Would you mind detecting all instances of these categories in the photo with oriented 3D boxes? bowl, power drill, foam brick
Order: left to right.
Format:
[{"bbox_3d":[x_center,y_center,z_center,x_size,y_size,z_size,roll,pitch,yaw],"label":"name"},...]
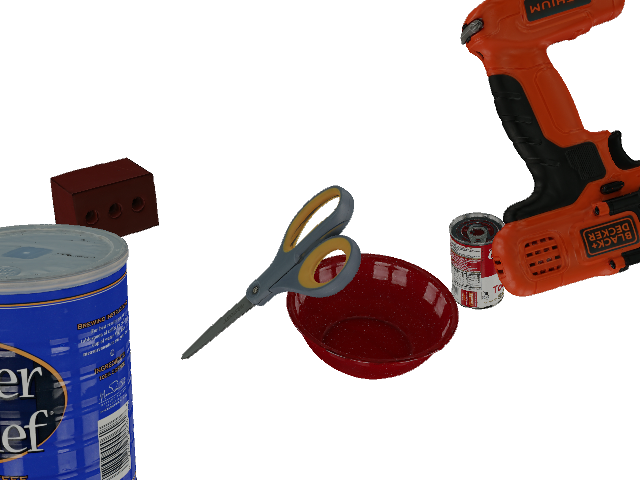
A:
[{"bbox_3d":[-0.191,-0.034,0.944,0.078,0.053,0.051,-19,31,-29],"label":"foam brick"},{"bbox_3d":[0.047,0.080,1.009,0.162,0.055,0.162,4,36,-3],"label":"bowl"},{"bbox_3d":[0.178,-0.073,0.666,0.184,0.187,0.057,-17,-2,-5],"label":"power drill"}]

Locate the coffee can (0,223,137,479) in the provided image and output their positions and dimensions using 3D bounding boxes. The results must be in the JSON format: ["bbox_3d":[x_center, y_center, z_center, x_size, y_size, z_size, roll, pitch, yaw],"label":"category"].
[{"bbox_3d":[-0.150,0.071,0.563,0.103,0.140,0.103,0,16,0],"label":"coffee can"}]

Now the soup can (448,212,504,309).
[{"bbox_3d":[0.194,0.026,1.321,0.068,0.102,0.068,-4,34,3],"label":"soup can"}]

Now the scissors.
[{"bbox_3d":[-0.036,0.046,0.828,0.016,0.202,0.096,28,18,-38],"label":"scissors"}]
